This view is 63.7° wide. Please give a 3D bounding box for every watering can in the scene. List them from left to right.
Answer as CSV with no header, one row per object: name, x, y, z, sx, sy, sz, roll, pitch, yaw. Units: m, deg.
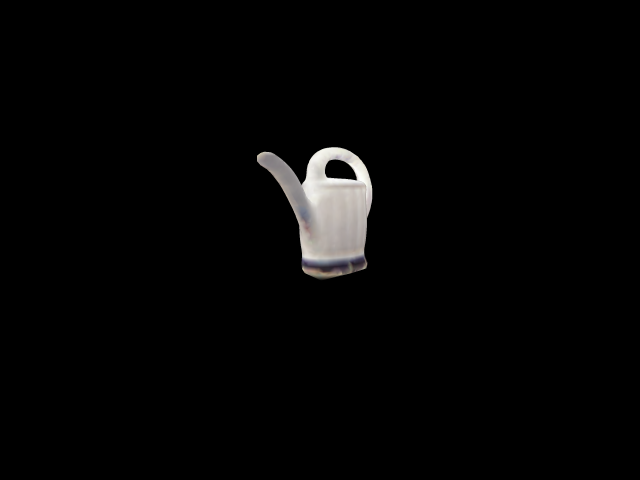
watering can,0.003,-0.043,0.850,0.104,0.223,0.349,2,6,31
